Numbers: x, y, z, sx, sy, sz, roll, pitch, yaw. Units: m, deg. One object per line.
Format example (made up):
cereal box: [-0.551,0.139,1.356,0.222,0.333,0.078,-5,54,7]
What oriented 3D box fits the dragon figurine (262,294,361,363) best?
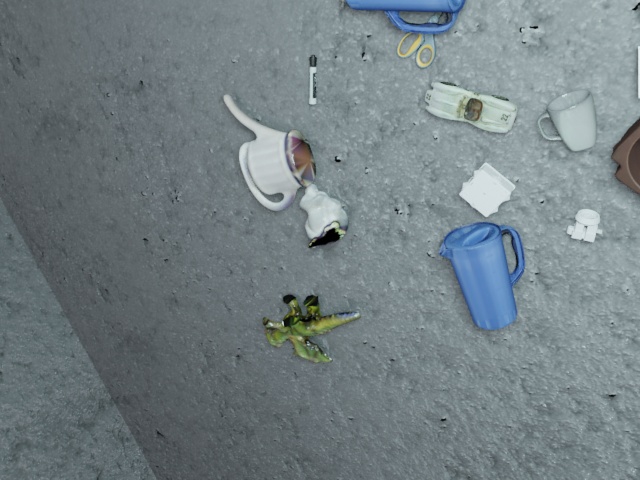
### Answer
dragon figurine: [-0.027,0.298,1.624,0.410,0.125,0.238,1,132,32]

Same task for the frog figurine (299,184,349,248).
frog figurine: [0.004,-0.071,1.415,0.134,0.123,0.163,-56,45,46]

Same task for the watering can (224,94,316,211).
watering can: [-0.136,-0.244,1.390,0.223,0.105,0.344,-9,106,32]
